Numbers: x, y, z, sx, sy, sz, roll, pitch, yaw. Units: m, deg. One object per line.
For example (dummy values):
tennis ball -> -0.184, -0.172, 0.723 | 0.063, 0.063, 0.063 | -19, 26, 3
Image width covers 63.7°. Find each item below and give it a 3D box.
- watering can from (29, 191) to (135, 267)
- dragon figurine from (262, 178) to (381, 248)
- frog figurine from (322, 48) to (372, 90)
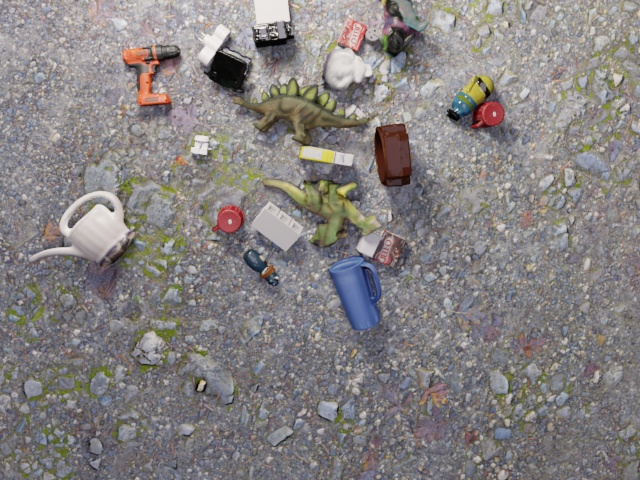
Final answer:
watering can -> -0.762, 0.003, 1.687 | 0.223, 0.105, 0.347 | 43, 92, -10
dragon figurine -> 0.005, -0.088, 1.750 | 0.410, 0.123, 0.240 | 4, 103, 11
frog figurine -> 0.091, -0.553, 1.682 | 0.159, 0.121, 0.139 | 12, 79, 4
